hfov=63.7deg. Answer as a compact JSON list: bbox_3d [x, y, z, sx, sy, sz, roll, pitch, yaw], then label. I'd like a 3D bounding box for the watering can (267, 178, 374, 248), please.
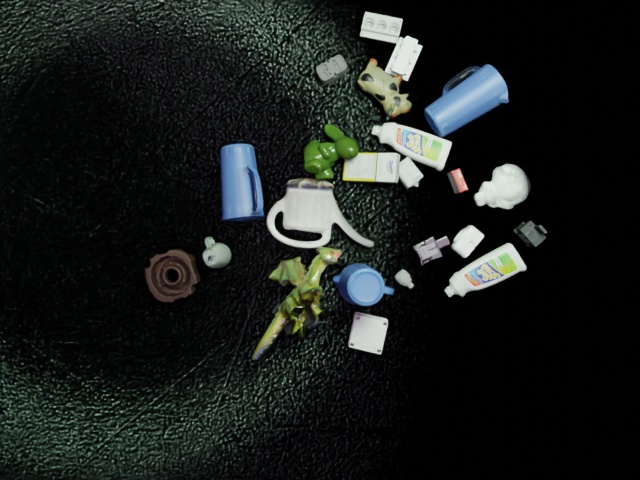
[{"bbox_3d":[0.005,-0.083,1.647,0.348,0.104,0.224,4,91,0],"label":"watering can"}]

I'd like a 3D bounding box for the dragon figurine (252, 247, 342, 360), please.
[{"bbox_3d":[-0.091,0.170,1.618,0.408,0.120,0.248,-38,43,9],"label":"dragon figurine"}]

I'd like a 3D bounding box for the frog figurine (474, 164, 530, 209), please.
[{"bbox_3d":[0.564,-0.161,1.608,0.160,0.124,0.135,-15,109,-8],"label":"frog figurine"}]
